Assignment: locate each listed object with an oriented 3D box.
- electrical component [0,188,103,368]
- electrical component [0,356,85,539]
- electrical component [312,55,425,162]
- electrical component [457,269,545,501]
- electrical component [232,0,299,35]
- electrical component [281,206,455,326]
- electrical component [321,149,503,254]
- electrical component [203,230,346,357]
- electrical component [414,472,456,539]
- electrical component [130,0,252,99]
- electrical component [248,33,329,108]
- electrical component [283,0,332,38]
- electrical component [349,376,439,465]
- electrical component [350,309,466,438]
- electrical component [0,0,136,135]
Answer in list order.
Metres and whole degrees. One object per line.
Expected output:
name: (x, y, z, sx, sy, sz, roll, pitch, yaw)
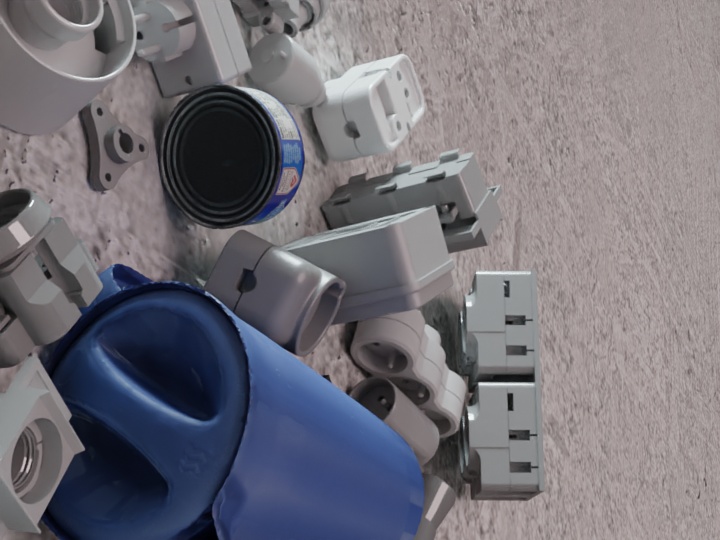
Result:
electrical component: (-0.163, -0.001, 0.504, 0.057, 0.058, 0.078, 67, 31, -30)
electrical component: (-0.164, 0.080, 0.469, 0.081, 0.064, 0.042, -69, 155, -43)
electrical component: (0.005, -0.126, 0.843, 0.095, 0.059, 0.053, -54, 128, -53)
electrical component: (0.120, 0.103, 0.942, 0.105, 0.060, 0.186, 87, 3, -73)
electrical component: (-0.071, -0.203, 0.744, 0.055, 0.048, 0.066, 30, 56, -64)
electrical component: (0.000, 0.000, 0.743, 0.078, 0.113, 0.057, -28, 103, -61)
electrical component: (0.037, -0.044, 0.814, 0.063, 0.121, 0.078, 66, 32, -20)
electrical component: (-0.049, 0.017, 0.667, 0.053, 0.059, 0.095, -63, 164, -2)
electrical component: (0.045, 0.198, 0.844, 0.044, 0.044, 0.065, 62, 38, -31)
electrical component: (-0.114, -0.146, 0.645, 0.076, 0.047, 0.083, -44, 120, -56)
electrical component: (-0.047, -0.138, 0.771, 0.078, 0.040, 0.040, 31, 56, -55)
electrical component: (-0.045, -0.195, 0.789, 0.043, 0.043, 0.062, 56, 38, -38)
electrical component: (0.023, 0.133, 0.817, 0.077, 0.044, 0.079, 47, 43, -46)
electrical component: (0.044, 0.068, 0.866, 0.138, 0.052, 0.073, 57, 37, -39)
electrical component: (-0.166, -0.126, 0.552, 0.099, 0.064, 0.099, 28, 52, -41)
